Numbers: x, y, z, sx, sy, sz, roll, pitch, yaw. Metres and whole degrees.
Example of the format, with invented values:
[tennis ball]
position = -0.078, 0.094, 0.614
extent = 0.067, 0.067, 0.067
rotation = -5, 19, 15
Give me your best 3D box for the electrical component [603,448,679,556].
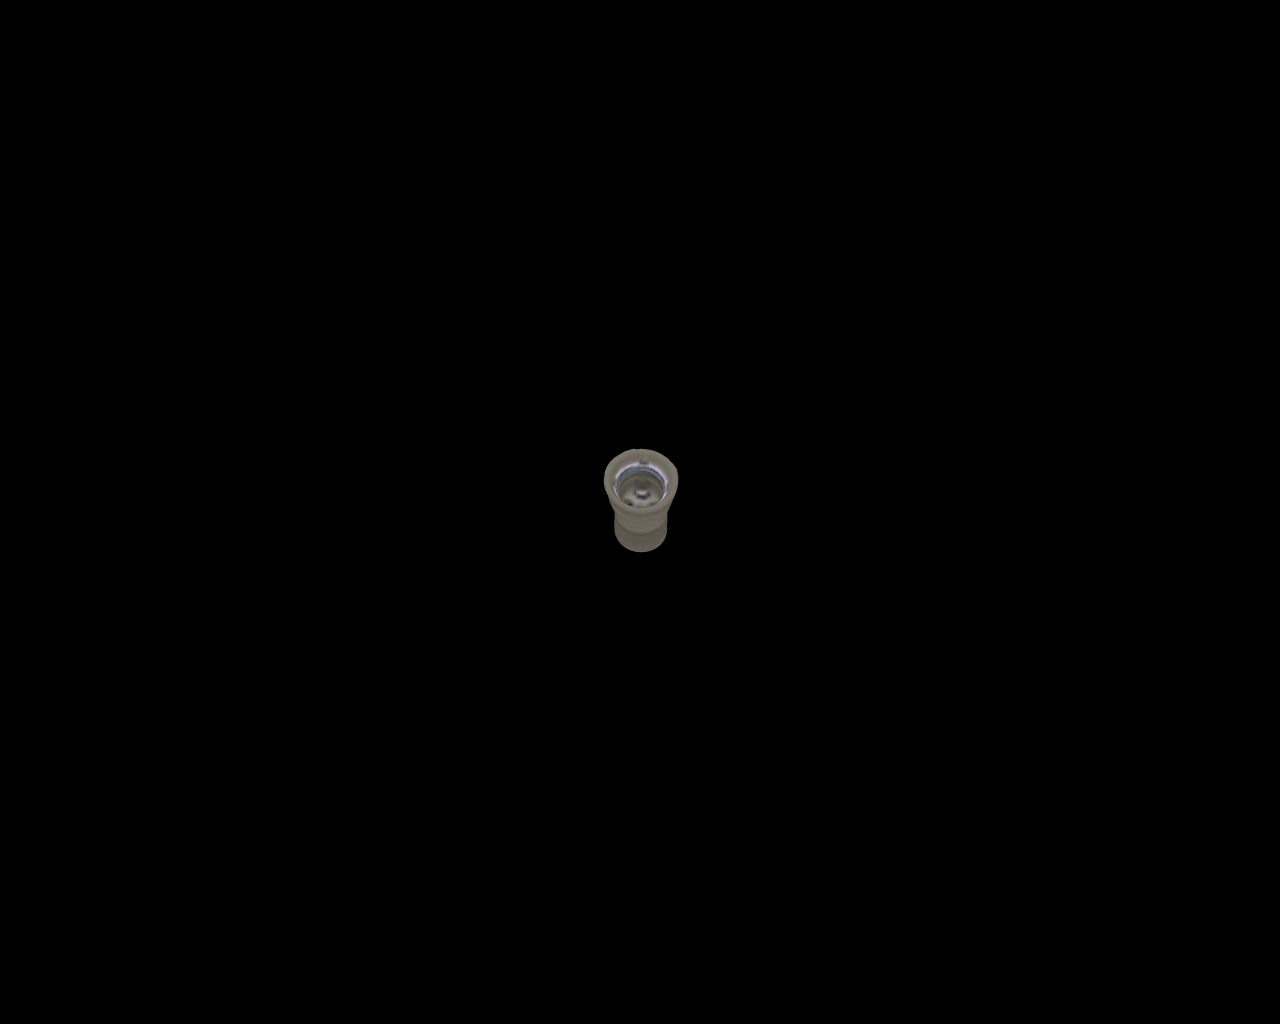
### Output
[electrical component]
position = 0.001, -0.003, 0.650
extent = 0.044, 0.044, 0.065
rotation = 0, -32, 0
